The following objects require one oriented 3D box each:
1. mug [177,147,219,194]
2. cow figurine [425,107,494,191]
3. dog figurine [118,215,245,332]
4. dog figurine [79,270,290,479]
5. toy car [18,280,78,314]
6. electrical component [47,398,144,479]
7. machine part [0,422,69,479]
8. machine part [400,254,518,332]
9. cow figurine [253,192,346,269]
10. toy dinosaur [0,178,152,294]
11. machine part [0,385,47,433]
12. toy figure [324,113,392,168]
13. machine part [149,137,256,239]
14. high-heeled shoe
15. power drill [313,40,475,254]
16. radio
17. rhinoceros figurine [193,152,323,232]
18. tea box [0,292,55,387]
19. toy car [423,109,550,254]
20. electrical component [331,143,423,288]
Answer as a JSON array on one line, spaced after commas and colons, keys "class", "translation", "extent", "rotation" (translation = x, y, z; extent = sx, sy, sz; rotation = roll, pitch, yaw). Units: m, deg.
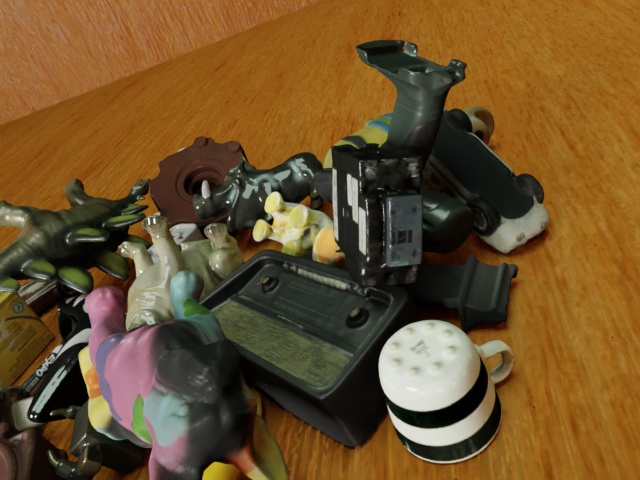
[{"class": "mug", "translation": [-0.200, -0.110, 0.934], "extent": [0.107, 0.109, 0.081], "rotation": [-10, -1, 4]}, {"class": "cow figurine", "translation": [0.149, -0.115, 0.714], "extent": [0.195, 0.085, 0.127], "rotation": [-32, 37, -11]}, {"class": "dog figurine", "translation": [-0.153, 0.086, 0.626], "extent": [0.121, 0.172, 0.190], "rotation": [-42, 50, 50]}, {"class": "dog figurine", "translation": [-0.111, 0.131, 0.414], "extent": [0.108, 0.191, 0.219], "rotation": [-4, 31, -32]}, {"class": "toy car", "translation": [-0.463, 0.101, 0.837], "extent": [0.202, 0.053, 0.089], "rotation": [-43, 32, -26]}, {"class": "electrical component", "translation": [-0.210, 0.185, 0.507], "extent": [0.045, 0.078, 0.102], "rotation": [-46, 35, 8]}, {"class": "machine part", "translation": [-0.310, 0.265, 0.438], "extent": [0.201, 0.087, 0.202], "rotation": [-28, 32, -6]}, {"class": "machine part", "translation": [0.115, 0.049, 0.523], "extent": [0.139, 0.039, 0.084], "rotation": [-1, 43, 32]}, {"class": "cow figurine", "translation": [-0.001, 0.000, 0.645], "extent": [0.168, 0.098, 0.068], "rotation": [30, 100, 51]}, {"class": "toy dinosaur", "translation": [-0.357, 0.004, 0.742], "extent": [0.199, 0.104, 0.471], "rotation": [7, 29, 16]}, {"class": "machine part", "translation": [-0.400, 0.217, 0.585], "extent": [0.243, 0.079, 0.079], "rotation": [-19, 31, 9]}, {"class": "toy figure", "translation": [0.080, -0.131, 0.776], "extent": [0.180, 0.089, 0.082], "rotation": [-41, 26, -22]}, {"class": "machine part", "translation": [-0.178, -0.080, 0.840], "extent": [0.179, 0.056, 0.179], "rotation": [-3, 61, 5]}, {"class": "high-heeled shoe", "translation": [-0.303, 0.123, 0.627], "extent": [0.145, 0.086, 0.249], "rotation": [5, 15, 8]}, {"class": "power drill", "translation": [0.069, -0.099, 0.574], "extent": [0.086, 0.207, 0.232], "rotation": [-14, 36, -35]}, {"class": "radio", "translation": [-0.019, 0.087, 0.520], "extent": [0.230, 0.073, 0.131], "rotation": [15, 49, 46]}, {"class": "rhinoceros figurine", "translation": [-0.082, -0.067, 0.754], "extent": [0.190, 0.112, 0.073], "rotation": [-21, -10, -6]}, {"class": "tea box", "translation": [-0.446, 0.154, 0.696], "extent": [0.068, 0.098, 0.170], "rotation": [-7, 33, 26]}, {"class": "toy car", "translation": [0.164, -0.073, 0.592], "extent": [0.073, 0.056, 0.202], "rotation": [-29, 60, -11]}, {"class": "electrical component", "translation": [0.051, -0.023, 0.481], "extent": [0.058, 0.114, 0.134], "rotation": [-7, 19, -10]}]
